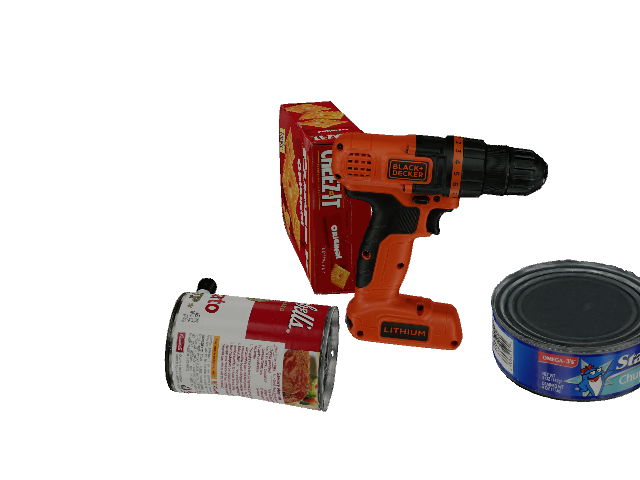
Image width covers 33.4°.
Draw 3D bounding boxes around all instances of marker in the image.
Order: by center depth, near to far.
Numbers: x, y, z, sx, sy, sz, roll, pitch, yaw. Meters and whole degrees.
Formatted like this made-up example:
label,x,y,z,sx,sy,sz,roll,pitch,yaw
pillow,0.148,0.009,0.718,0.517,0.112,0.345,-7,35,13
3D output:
label,x,y,z,sx,sy,sz,roll,pitch,yaw
marker,-0.116,0.066,1.005,0.020,0.020,0.121,0,22,5

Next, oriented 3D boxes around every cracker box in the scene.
label,x,y,z,sx,sy,sz,roll,pitch,yaw
cracker box,0.003,-0.053,1.173,0.072,0.164,0.214,-5,19,-8

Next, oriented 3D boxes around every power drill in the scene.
label,x,y,z,sx,sy,sz,roll,pitch,yaw
power drill,0.097,-0.001,0.933,0.184,0.188,0.057,6,17,5

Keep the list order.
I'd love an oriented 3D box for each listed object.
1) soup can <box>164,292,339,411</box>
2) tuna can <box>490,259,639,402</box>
label,x,y,z,sx,sy,sz,roll,pitch,yaw
soup can,-0.043,0.071,0.692,0.102,0.068,0.068,5,1,8
tuna can,0.131,0.045,0.549,0.086,0.034,0.086,-4,28,2
